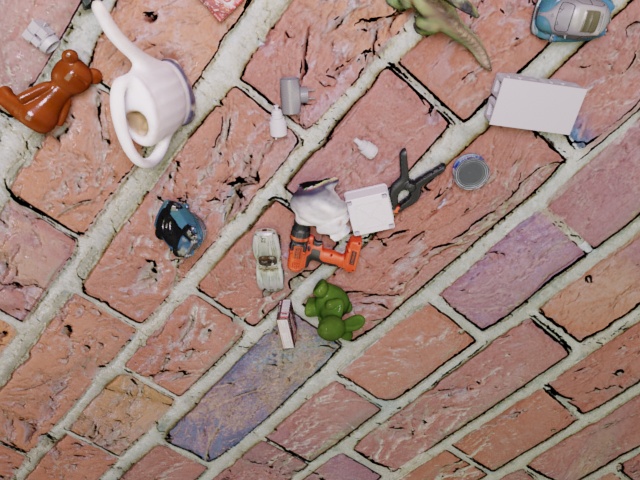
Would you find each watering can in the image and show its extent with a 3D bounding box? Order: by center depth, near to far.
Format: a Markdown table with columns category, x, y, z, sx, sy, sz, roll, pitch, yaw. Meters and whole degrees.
| category | x | y | z | sx | sy | sz | roll | pitch | yaw |
| --- | --- | --- | --- | --- | --- | --- | --- | --- | --- |
| watering can | -0.359 | -0.323 | 1.070 | 0.104 | 0.229 | 0.340 | 8 | 122 | 17 |

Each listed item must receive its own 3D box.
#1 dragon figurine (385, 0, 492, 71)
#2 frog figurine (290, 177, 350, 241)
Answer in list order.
| category | x | y | z | sx | sy | sz | roll | pitch | yaw |
| --- | --- | --- | --- | --- | --- | --- | --- | --- | --- |
| dragon figurine | 0.228 | -0.448 | 0.978 | 0.407 | 0.247 | 0.121 | 35 | 111 | -16 |
| frog figurine | 0.004 | -0.063 | 1.254 | 0.137 | 0.124 | 0.158 | -13 | 104 | 17 |
